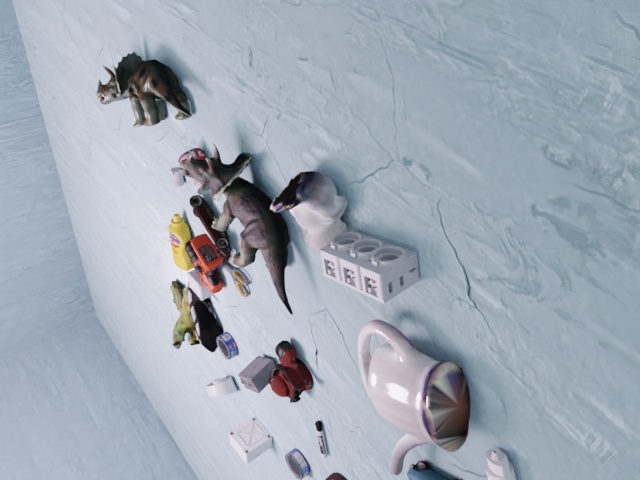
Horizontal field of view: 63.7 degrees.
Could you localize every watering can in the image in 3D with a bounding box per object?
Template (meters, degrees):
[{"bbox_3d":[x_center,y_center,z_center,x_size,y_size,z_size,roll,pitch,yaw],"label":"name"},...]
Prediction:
[{"bbox_3d":[0.166,0.304,0.914,0.224,0.105,0.344,5,115,53],"label":"watering can"}]

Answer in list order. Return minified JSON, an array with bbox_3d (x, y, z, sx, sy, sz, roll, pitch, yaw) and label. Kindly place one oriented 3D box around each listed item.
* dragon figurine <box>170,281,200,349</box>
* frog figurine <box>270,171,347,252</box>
[{"bbox_3d":[-0.506,0.268,1.892,0.405,0.122,0.245,-31,68,55],"label":"dragon figurine"},{"bbox_3d":[0.003,-0.048,0.948,0.158,0.125,0.136,36,146,-23],"label":"frog figurine"}]
